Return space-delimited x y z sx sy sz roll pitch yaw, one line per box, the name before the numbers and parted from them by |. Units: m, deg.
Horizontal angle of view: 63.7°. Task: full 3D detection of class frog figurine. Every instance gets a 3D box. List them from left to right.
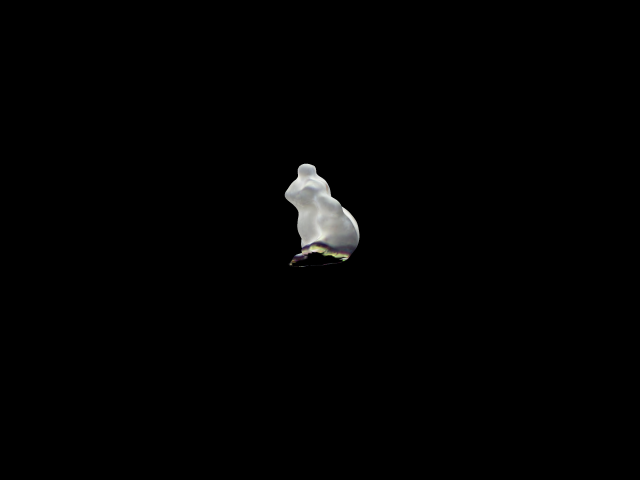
frog figurine | 0.003 -0.043 0.850 0.123 0.162 0.135 1 -18 -2
